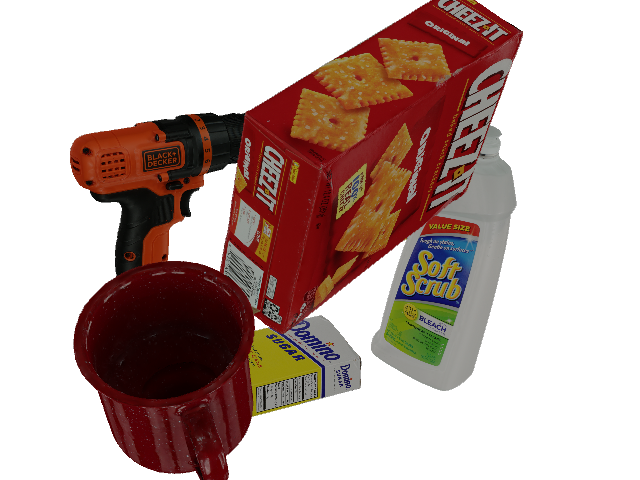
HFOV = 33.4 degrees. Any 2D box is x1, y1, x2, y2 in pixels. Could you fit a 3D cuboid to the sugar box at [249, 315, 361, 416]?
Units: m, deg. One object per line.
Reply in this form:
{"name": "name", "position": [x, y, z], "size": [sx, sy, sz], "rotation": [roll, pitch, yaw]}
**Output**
{"name": "sugar box", "position": [-0.057, 0.129, 1.063], "size": [0.176, 0.048, 0.093], "rotation": [-14, 31, -21]}

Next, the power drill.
{"name": "power drill", "position": [-0.119, -0.015, 0.919], "size": [0.184, 0.188, 0.057], "rotation": [-12, 21, -29]}

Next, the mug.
{"name": "mug", "position": [-0.074, 0.080, 0.567], "size": [0.093, 0.117, 0.081], "rotation": [-21, -39, -16]}

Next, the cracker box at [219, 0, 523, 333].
{"name": "cracker box", "position": [0.034, -0.054, 0.724], "size": [0.072, 0.164, 0.213], "rotation": [39, 52, 21]}

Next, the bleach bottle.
{"name": "bleach bottle", "position": [0.116, 0.010, 0.969], "size": [0.103, 0.251, 0.067], "rotation": [28, 35, 29]}
